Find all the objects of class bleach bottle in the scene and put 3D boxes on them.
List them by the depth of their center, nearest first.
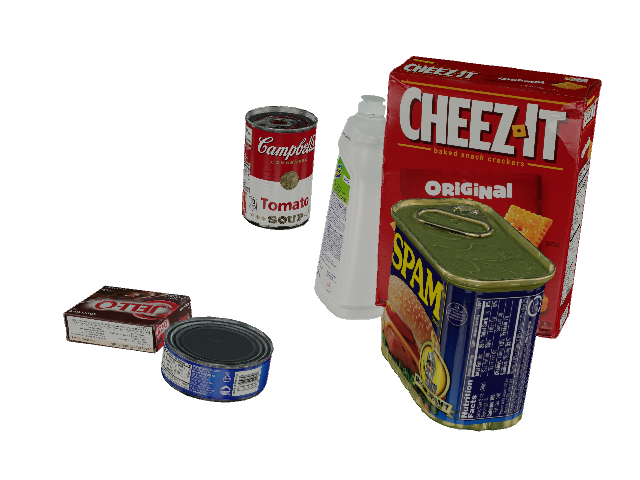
[{"bbox_3d":[0.047,-0.041,1.241,0.068,0.251,0.103,-1,22,-22],"label":"bleach bottle"}]

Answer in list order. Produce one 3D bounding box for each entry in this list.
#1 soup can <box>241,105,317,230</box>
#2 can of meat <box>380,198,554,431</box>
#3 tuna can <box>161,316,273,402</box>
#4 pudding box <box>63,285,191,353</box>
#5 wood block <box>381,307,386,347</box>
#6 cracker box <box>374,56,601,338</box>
[{"bbox_3d":[-0.040,-0.069,1.018,0.068,0.102,0.068,4,25,-2],"label":"soup can"},{"bbox_3d":[0.069,0.035,0.539,0.057,0.084,0.102,-3,24,-16],"label":"can of meat"},{"bbox_3d":[-0.081,0.093,0.837,0.086,0.034,0.086,9,19,-3],"label":"tuna can"},{"bbox_3d":[-0.212,0.086,1.180,0.114,0.039,0.090,4,18,19],"label":"pudding box"},{"bbox_3d":[0.157,0.088,1.615,0.091,0.090,0.206,4,21,14],"label":"wood block"},{"bbox_3d":[0.136,-0.035,0.899,0.164,0.214,0.072,11,25,20],"label":"cracker box"}]
